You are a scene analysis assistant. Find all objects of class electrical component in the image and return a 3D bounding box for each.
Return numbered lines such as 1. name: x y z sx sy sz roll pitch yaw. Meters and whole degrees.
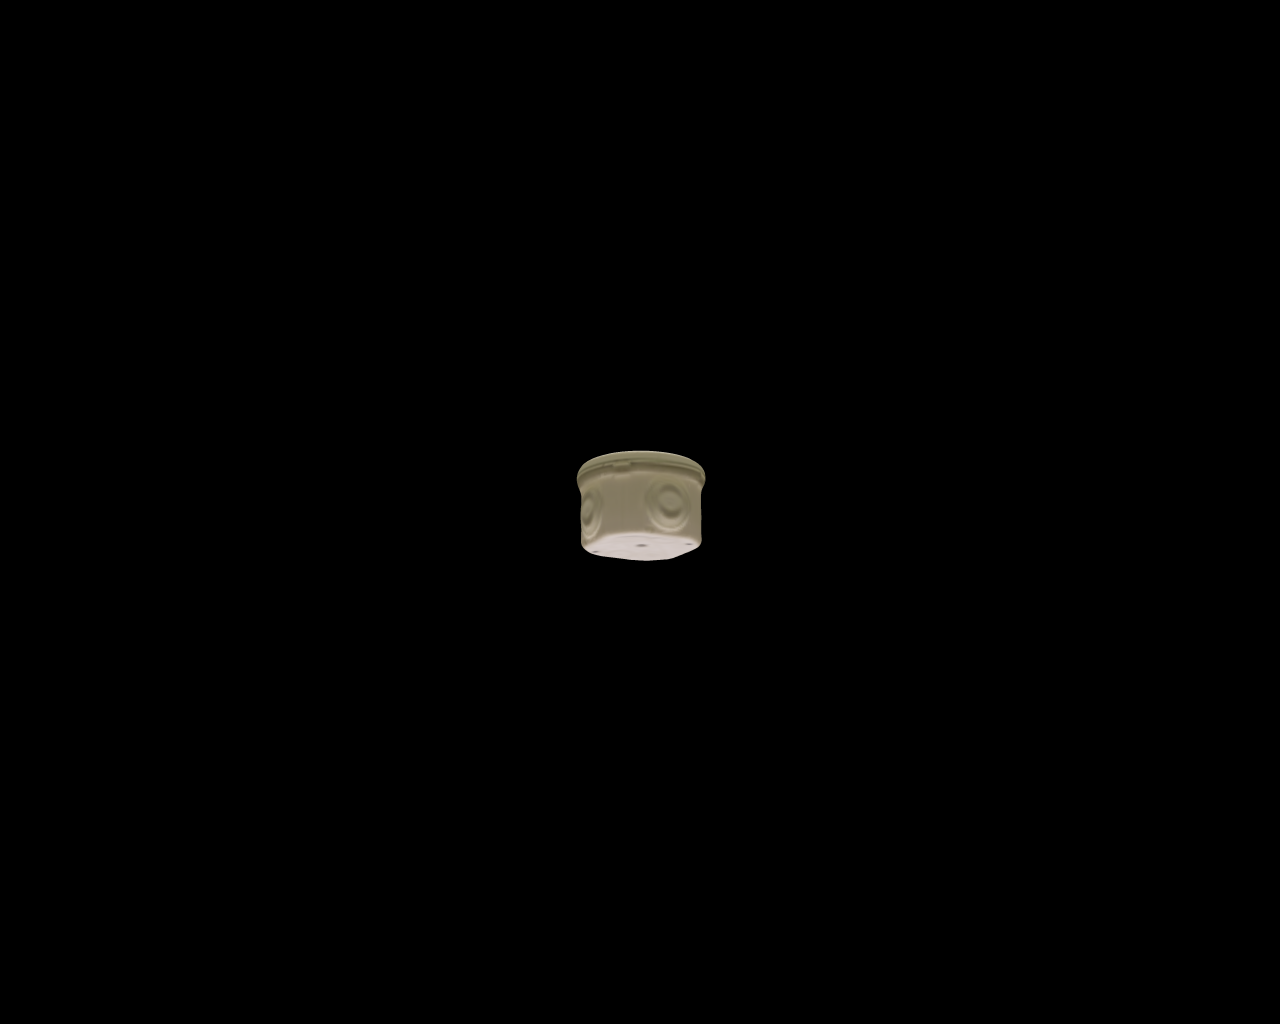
1. electrical component: 0.001 -0.003 0.650 0.080 0.051 0.080 0 -16 0
